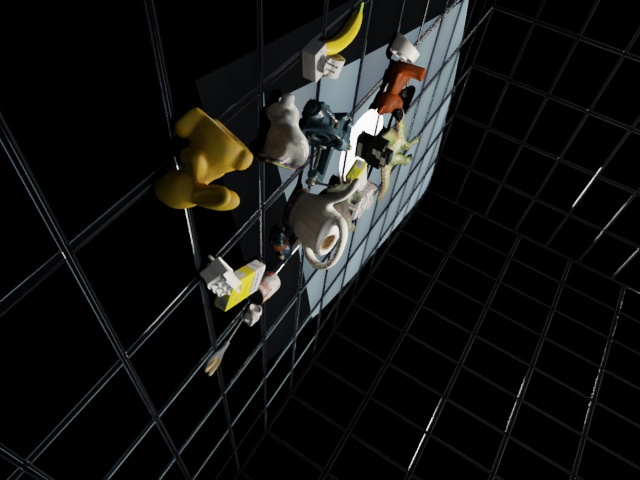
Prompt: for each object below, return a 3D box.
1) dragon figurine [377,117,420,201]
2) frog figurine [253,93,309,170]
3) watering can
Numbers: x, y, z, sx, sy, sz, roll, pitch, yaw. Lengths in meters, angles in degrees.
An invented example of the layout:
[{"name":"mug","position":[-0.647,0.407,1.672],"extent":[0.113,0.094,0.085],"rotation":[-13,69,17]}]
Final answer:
[{"name":"dragon figurine","position":[0.279,-0.369,2.140],"extent":[0.241,0.123,0.409],"rotation":[19,94,-52]},{"name":"frog figurine","position":[-0.074,-0.241,1.149],"extent":[0.138,0.122,0.159],"rotation":[-151,-101,-73]},{"name":"watering can","position":[0.005,-0.075,1.497],"extent":[0.105,0.227,0.340],"rotation":[-18,137,-42]}]
